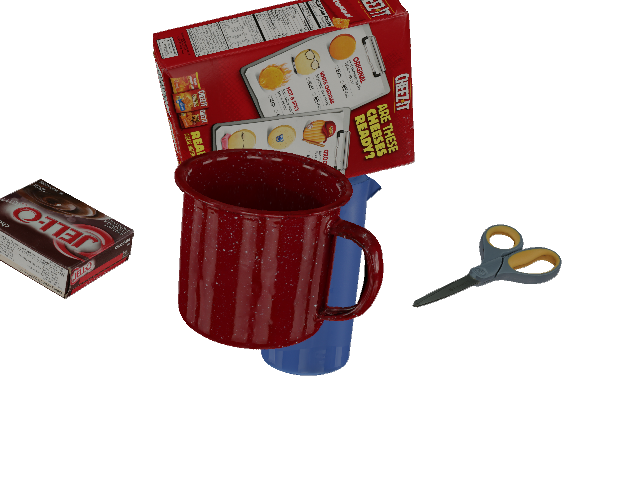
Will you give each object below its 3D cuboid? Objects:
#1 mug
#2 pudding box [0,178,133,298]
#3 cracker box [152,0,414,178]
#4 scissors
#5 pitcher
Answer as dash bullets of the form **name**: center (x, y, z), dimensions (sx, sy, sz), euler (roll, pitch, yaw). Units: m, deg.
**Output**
- **mug**: center (-0.022, 0.008, 0.565), dimensions (0.117, 0.081, 0.093), euler (15, 25, 17)
- **pudding box**: center (-0.237, -0.003, 0.944), dimensions (0.114, 0.039, 0.089), euler (26, 31, 18)
- **cracker box**: center (-0.029, -0.125, 0.948), dimensions (0.213, 0.164, 0.072), euler (-15, 44, -8)
- **scissors**: center (0.158, 0.023, 1.095), dimensions (0.201, 0.016, 0.096), euler (-7, 41, -28)
- **pitcher**: center (-0.024, 0.031, 1.258), dimensions (0.149, 0.243, 0.144), euler (11, 18, 23)
